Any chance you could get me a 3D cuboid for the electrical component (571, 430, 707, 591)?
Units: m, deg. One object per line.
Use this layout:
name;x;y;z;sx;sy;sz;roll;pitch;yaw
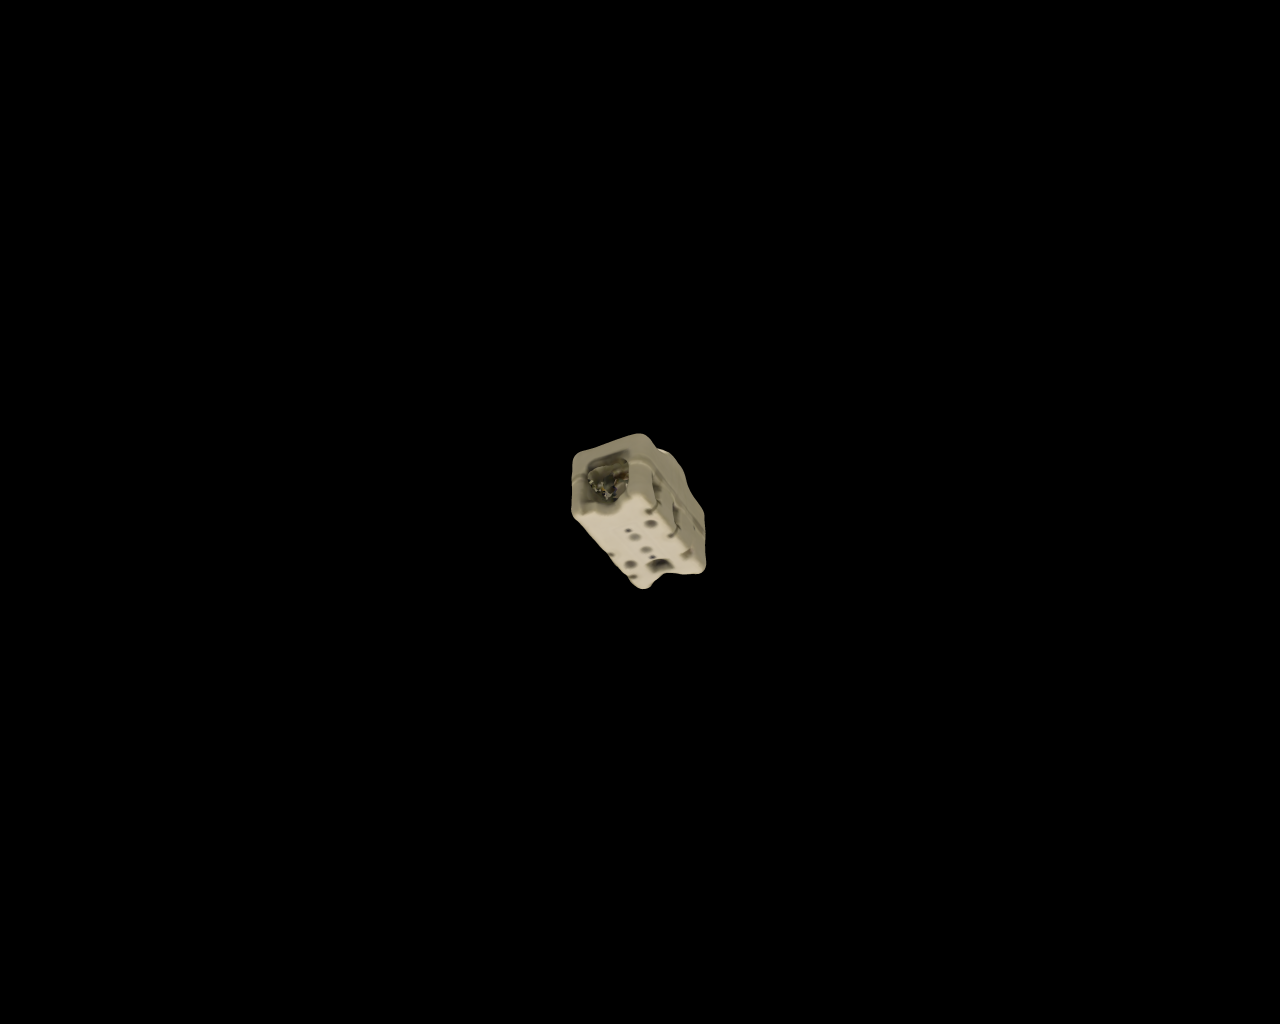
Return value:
electrical component;0.001;-0.003;0.650;0.050;0.056;0.089;-17;-41;21
